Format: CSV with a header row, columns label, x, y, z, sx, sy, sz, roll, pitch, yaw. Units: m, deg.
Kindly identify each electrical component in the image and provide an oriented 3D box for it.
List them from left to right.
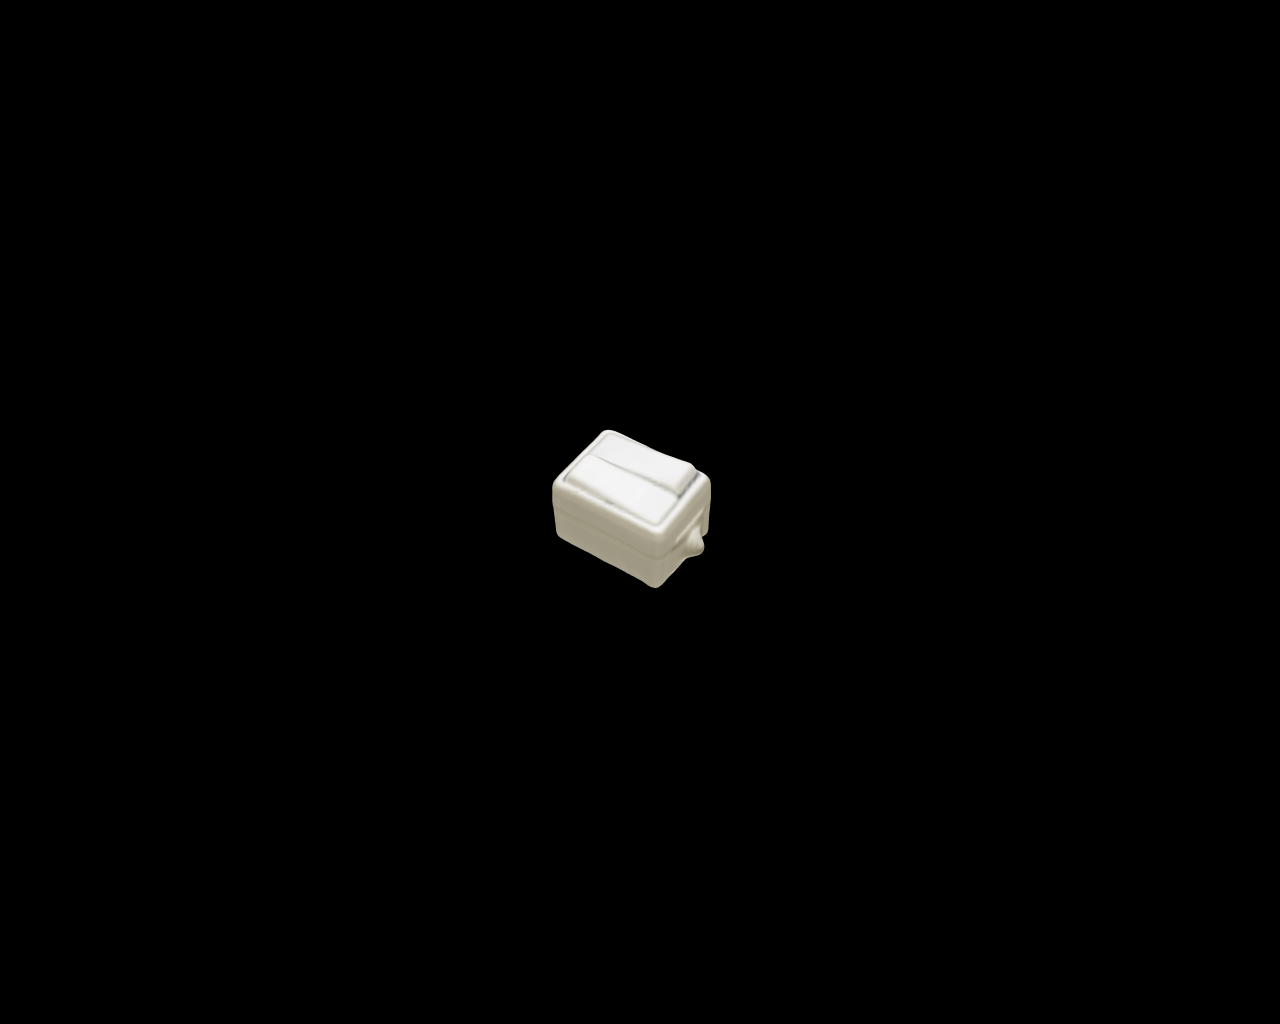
label,x,y,z,sx,sy,sz,roll,pitch,yaw
electrical component,0.001,-0.003,0.650,0.096,0.061,0.062,27,53,22
